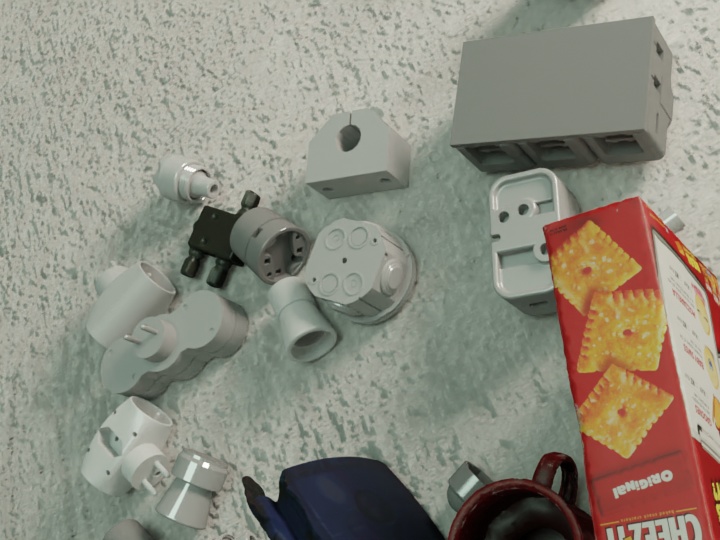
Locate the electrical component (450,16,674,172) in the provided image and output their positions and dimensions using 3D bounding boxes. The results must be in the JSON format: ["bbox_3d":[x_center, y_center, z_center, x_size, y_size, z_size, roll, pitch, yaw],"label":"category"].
[{"bbox_3d":[0.153,-0.128,0.812,0.150,0.062,0.089,-1,72,31],"label":"electrical component"}]

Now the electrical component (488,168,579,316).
[{"bbox_3d":[0.131,-0.018,0.786,0.054,0.059,0.095,-12,67,28],"label":"electrical component"}]

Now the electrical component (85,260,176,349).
[{"bbox_3d":[-0.219,0.023,0.994,0.077,0.044,0.079,-47,55,8],"label":"electrical component"}]

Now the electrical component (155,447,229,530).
[{"bbox_3d":[-0.138,0.180,0.886,0.045,0.045,0.055,18,82,35],"label":"electrical component"}]

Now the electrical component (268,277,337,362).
[{"bbox_3d":[-0.051,0.038,0.889,0.044,0.044,0.065,-38,52,14],"label":"electrical component"}]

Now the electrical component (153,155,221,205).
[{"bbox_3d":[-0.157,-0.081,0.996,0.062,0.043,0.043,19,83,34],"label":"electrical component"}]

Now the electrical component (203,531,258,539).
[{"bbox_3d":[-0.108,0.229,0.851,0.062,0.043,0.043,-34,58,15],"label":"electrical component"}]

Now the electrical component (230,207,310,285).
[{"bbox_3d":[-0.078,-0.022,0.920,0.047,0.055,0.055,36,93,39],"label":"electrical component"}]

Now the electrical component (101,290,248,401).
[{"bbox_3d":[-0.173,0.063,0.933,0.138,0.074,0.052,-30,59,19],"label":"electrical component"}]

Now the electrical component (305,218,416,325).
[{"bbox_3d":[0.000,0.000,0.864,0.080,0.051,0.080,-11,67,28],"label":"electrical component"}]

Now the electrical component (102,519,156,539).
[{"bbox_3d":[-0.182,0.241,0.893,0.078,0.040,0.040,34,92,36],"label":"electrical component"}]

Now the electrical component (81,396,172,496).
[{"bbox_3d":[-0.191,0.162,0.926,0.079,0.043,0.077,37,93,35],"label":"electrical component"}]

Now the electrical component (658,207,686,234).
[{"bbox_3d":[0.198,-0.019,0.756,0.062,0.043,0.043,-39,57,12],"label":"electrical component"}]
